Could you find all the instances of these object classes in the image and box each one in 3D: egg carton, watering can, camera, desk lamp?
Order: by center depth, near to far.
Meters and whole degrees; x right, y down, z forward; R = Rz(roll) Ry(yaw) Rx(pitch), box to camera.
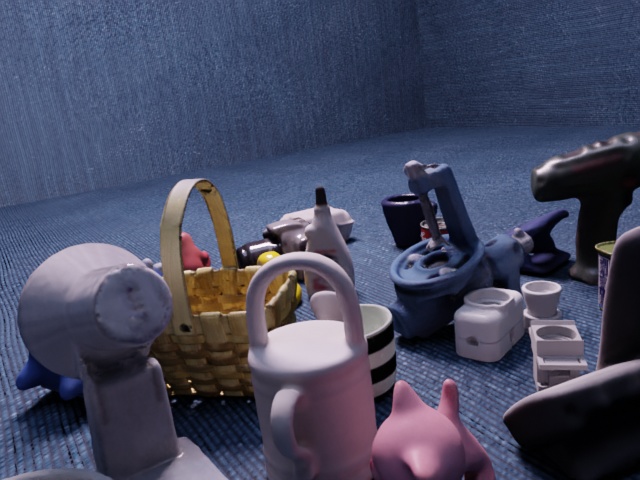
[{"bbox_3d":[-0.158,0.112,0.471,0.118,0.214,0.202,-18,18,-34],"label":"desk lamp"},{"bbox_3d":[-0.009,0.101,0.480,0.101,0.194,0.172,-9,15,-7],"label":"watering can"},{"bbox_3d":[-0.080,0.016,1.008,0.137,0.101,0.142,-12,16,-19],"label":"camera"},{"bbox_3d":[-0.011,-0.025,1.188,0.151,0.069,0.107,-15,17,-28],"label":"egg carton"}]

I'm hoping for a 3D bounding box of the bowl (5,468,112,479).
[{"bbox_3d":[-0.193,0.222,0.348,0.167,0.075,0.167,-7,15,2],"label":"bowl"}]

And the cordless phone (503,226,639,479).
[{"bbox_3d":[0.222,0.082,0.458,0.148,0.185,0.094,-13,16,-20],"label":"cordless phone"}]

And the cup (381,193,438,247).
[{"bbox_3d":[0.176,-0.035,1.089,0.117,0.095,0.092,8,21,45],"label":"cup"}]

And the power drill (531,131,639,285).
[{"bbox_3d":[0.418,-0.048,0.806,0.229,0.208,0.076,-4,15,10],"label":"power drill"}]

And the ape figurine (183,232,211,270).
[{"bbox_3d":[-0.243,0.030,1.049,0.078,0.092,0.076,-9,15,-6],"label":"ape figurine"}]

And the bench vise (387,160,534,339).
[{"bbox_3d":[0.168,-0.001,0.724,0.208,0.220,0.121,-19,19,-37],"label":"bench vise"}]

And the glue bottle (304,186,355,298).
[{"bbox_3d":[0.008,0.003,0.875,0.078,0.173,0.037,-6,15,3],"label":"glue bottle"}]

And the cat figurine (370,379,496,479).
[{"bbox_3d":[0.078,0.149,0.408,0.067,0.118,0.128,2,18,31],"label":"cat figurine"}]

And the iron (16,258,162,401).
[{"bbox_3d":[-0.247,0.093,0.719,0.118,0.141,0.259,1,17,29],"label":"iron"}]

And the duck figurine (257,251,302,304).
[{"bbox_3d":[-0.070,0.058,0.875,0.077,0.086,0.105,-4,15,13],"label":"duck figurine"}]

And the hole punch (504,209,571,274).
[{"bbox_3d":[0.330,-0.003,0.905,0.109,0.091,0.100,-21,20,-41],"label":"hole punch"}]
